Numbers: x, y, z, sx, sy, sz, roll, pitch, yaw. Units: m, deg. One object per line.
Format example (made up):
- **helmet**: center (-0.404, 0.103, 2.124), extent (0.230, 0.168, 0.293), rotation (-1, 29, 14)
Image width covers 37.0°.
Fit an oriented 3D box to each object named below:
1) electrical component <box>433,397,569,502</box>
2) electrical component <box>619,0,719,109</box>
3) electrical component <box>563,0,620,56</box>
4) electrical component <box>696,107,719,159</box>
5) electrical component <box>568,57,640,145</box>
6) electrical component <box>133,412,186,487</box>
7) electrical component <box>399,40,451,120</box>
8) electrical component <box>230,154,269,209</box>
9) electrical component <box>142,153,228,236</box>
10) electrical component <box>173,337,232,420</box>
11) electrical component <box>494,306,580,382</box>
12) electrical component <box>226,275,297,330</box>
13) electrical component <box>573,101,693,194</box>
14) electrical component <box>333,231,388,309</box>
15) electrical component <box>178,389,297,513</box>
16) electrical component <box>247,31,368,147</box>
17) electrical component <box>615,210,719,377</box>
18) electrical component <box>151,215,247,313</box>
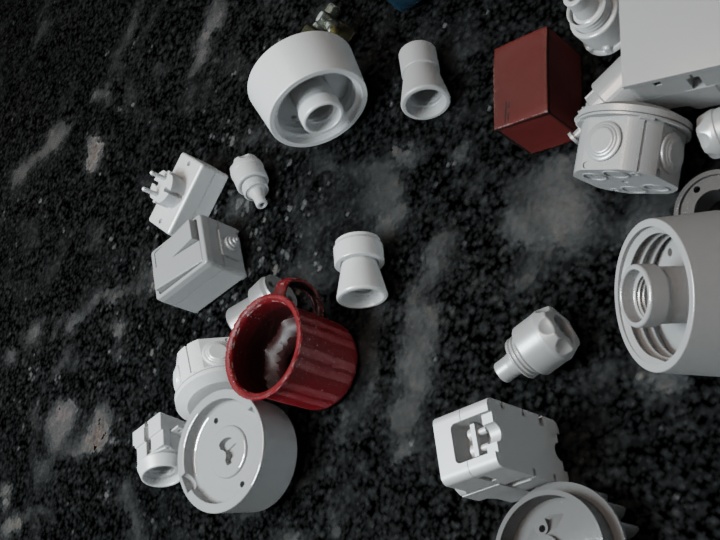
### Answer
- **electrical component**: center (0.096, 0.130, 0.760), extent (0.056, 0.089, 0.050), rotation (-28, 56, 33)
- **electrical component**: center (0.274, -0.179, 0.720), extent (0.186, 0.060, 0.105), rotation (-9, 70, 32)
- **electrical component**: center (0.181, -0.198, 0.834), extent (0.048, 0.062, 0.048), rotation (-19, 61, 38)
- **electrical component**: center (0.264, -0.100, 0.735), extent (0.061, 0.035, 0.035), rotation (-20, 60, 34)
- **electrical component**: center (0.189, -0.126, 0.812), extent (0.078, 0.040, 0.040), rotation (-45, 48, 21)
- **electrical component**: center (-0.194, 0.178, 1.052), extent (0.066, 0.048, 0.055), rotation (-37, 43, 27)
- **electrical component**: center (0.055, -0.173, 0.962), extent (0.044, 0.044, 0.065), rotation (-31, 50, 32)
- **electrical component**: center (-0.108, -0.087, 1.087), extent (0.035, 0.035, 0.061), rotation (-43, 51, 23)
- **electrical component**: center (-0.196, -0.082, 1.139), extent (0.047, 0.076, 0.083), rotation (31, 96, 46)
- **electrical component**: center (-0.134, 0.104, 1.001), extent (0.080, 0.080, 0.051), rotation (-43, 43, 23)
- **electrical component**: center (0.127, 0.059, 0.794), extent (0.062, 0.043, 0.043), rotation (-41, 49, 26)
- **electrical component**: center (-0.092, 0.037, 1.012), extent (0.055, 0.045, 0.045), rotation (-43, 49, 22)
- **electrical component**: center (0.193, -0.087, 0.766), extent (0.080, 0.080, 0.051), rotation (5, 82, 45)
- **electrical component**: center (0.000, 0.000, 0.939), extent (0.045, 0.045, 0.055), rotation (-25, 57, 35)
- **electrical component**: center (-0.104, 0.164, 0.957), extent (0.108, 0.060, 0.108), rotation (-15, 66, 37)
- **electrical component**: center (-0.045, -0.162, 1.008), extent (0.108, 0.108, 0.060), rotation (-42, 55, 24)
- **electrical component**: center (0.203, 0.016, 0.689), extent (0.108, 0.060, 0.108), rotation (179, 90, -75)
- **electrical component**: center (-0.162, -0.010, 1.087), extent (0.096, 0.061, 0.061), rotation (-35, 52, 29)
